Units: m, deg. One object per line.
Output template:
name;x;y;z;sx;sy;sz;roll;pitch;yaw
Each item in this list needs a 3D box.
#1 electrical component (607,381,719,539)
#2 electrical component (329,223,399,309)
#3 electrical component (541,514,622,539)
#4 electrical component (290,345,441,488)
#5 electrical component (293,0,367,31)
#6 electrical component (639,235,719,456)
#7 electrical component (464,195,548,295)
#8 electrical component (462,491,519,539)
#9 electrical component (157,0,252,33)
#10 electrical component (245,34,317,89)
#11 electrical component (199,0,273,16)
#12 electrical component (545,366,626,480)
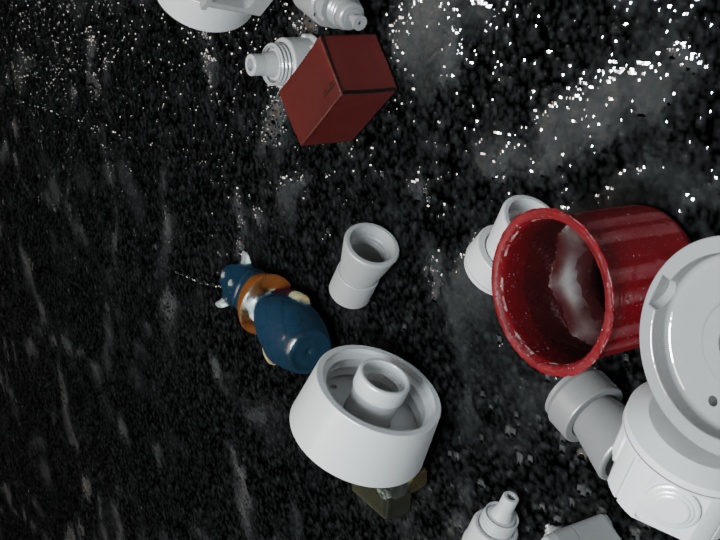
electrical component;0.174;0.099;0.570;0.080;0.080;0.051;50;141;38
electrical component;0.000;0.000;0.842;0.044;0.044;0.065;61;146;28
electrical component;0.136;0.201;0.667;0.096;0.061;0.061;57;140;31
electrical component;0.008;0.101;0.797;0.108;0.108;0.060;50;130;38
electrical component;-0.020;-0.204;0.822;0.078;0.040;0.040;47;134;40
electrical component;0.200;0.035;0.530;0.108;0.060;0.108;10;103;54
electrical component;0.097;-0.014;0.688;0.045;0.045;0.055;64;143;23
electrical component;0.094;0.179;0.749;0.035;0.035;0.061;49;132;39
electrical component;-0.127;-0.255;0.922;0.099;0.099;0.064;65;150;22
electrical component;-0.062;-0.167;0.873;0.048;0.062;0.048;19;113;53
electrical component;-0.092;-0.312;0.862;0.105;0.060;0.186;-36;59;50
electrical component;0.144;0.091;0.644;0.055;0.045;0.045;50;136;39
